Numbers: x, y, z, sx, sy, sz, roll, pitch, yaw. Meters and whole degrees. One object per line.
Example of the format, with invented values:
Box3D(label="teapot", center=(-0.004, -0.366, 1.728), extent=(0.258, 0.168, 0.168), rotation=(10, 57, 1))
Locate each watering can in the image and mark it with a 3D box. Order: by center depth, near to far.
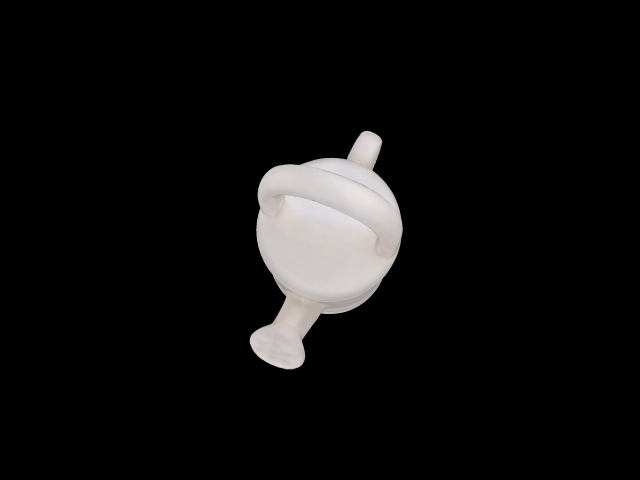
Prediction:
Box3D(label="watering can", center=(0.006, 0.002, 0.400), extent=(0.101, 0.194, 0.173), rotation=(1, 78, 1))
